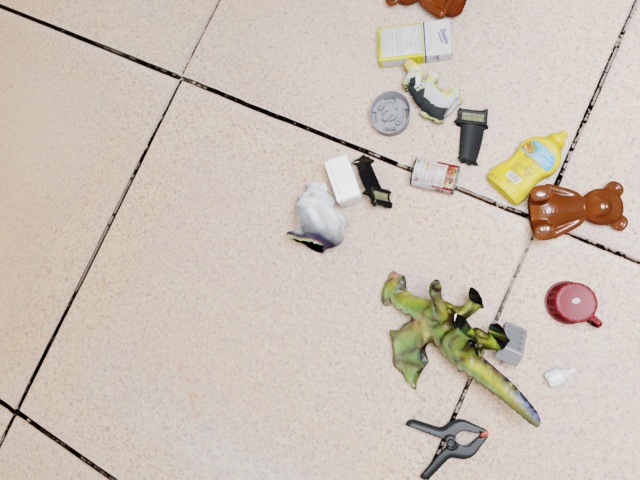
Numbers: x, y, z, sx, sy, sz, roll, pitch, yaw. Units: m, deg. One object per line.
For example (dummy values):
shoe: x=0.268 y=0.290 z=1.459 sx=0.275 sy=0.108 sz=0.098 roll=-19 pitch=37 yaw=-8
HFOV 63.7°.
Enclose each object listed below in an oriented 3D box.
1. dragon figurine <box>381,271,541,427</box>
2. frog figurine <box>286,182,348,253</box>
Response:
dragon figurine: x=0.256 y=0.232 z=1.091 sx=0.238 sy=0.122 sz=0.417 roll=-47 pitch=59 yaw=39
frog figurine: x=0.004 y=-0.061 z=1.212 sx=0.137 sy=0.122 sz=0.161 roll=22 pitch=76 yaw=-18
